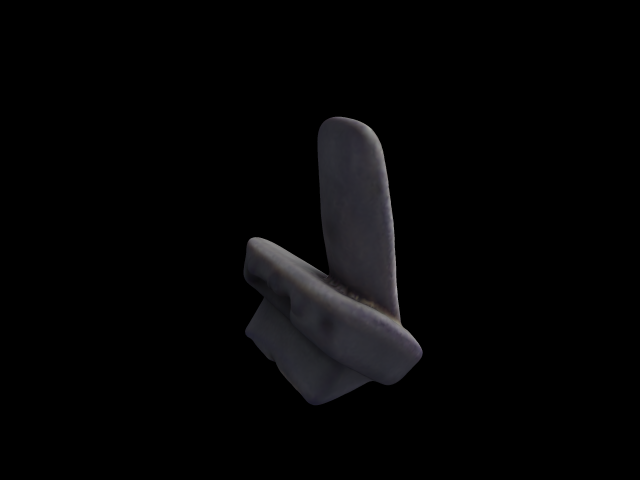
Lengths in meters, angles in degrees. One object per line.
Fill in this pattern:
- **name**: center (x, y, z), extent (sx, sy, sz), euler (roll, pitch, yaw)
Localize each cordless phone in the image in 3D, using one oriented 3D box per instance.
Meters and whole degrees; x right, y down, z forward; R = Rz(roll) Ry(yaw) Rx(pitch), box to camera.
- **cordless phone**: center (0.004, 0.001, 0.400), extent (0.094, 0.185, 0.147), euler (-16, 27, -33)
